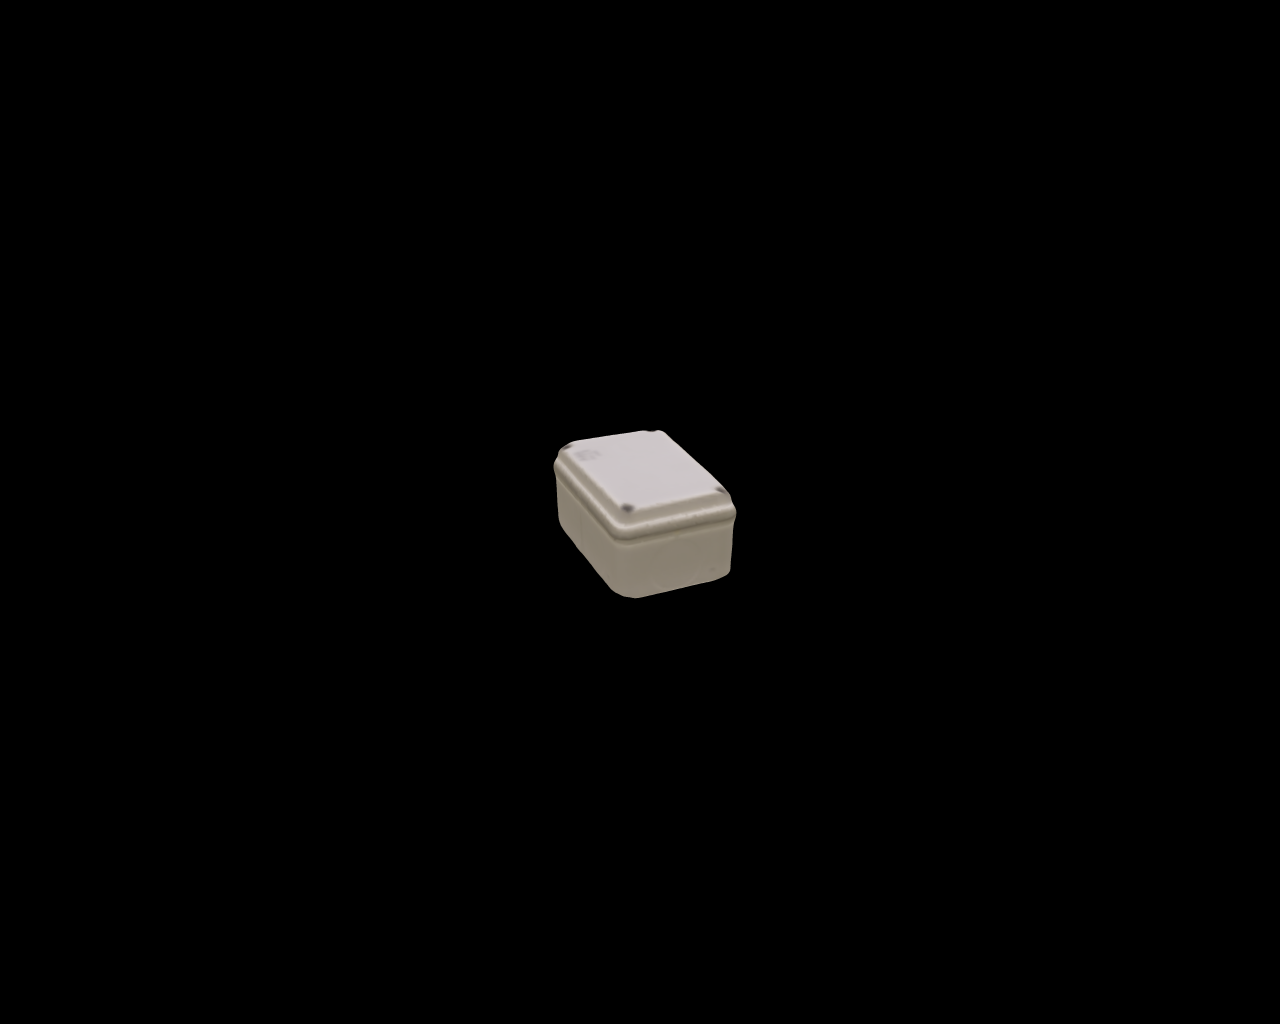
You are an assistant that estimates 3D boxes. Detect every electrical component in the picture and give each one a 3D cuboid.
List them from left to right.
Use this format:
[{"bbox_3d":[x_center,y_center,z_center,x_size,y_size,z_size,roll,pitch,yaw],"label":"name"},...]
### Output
[{"bbox_3d":[0.001,-0.003,0.650,0.078,0.057,0.113,-11,29,-21],"label":"electrical component"}]
